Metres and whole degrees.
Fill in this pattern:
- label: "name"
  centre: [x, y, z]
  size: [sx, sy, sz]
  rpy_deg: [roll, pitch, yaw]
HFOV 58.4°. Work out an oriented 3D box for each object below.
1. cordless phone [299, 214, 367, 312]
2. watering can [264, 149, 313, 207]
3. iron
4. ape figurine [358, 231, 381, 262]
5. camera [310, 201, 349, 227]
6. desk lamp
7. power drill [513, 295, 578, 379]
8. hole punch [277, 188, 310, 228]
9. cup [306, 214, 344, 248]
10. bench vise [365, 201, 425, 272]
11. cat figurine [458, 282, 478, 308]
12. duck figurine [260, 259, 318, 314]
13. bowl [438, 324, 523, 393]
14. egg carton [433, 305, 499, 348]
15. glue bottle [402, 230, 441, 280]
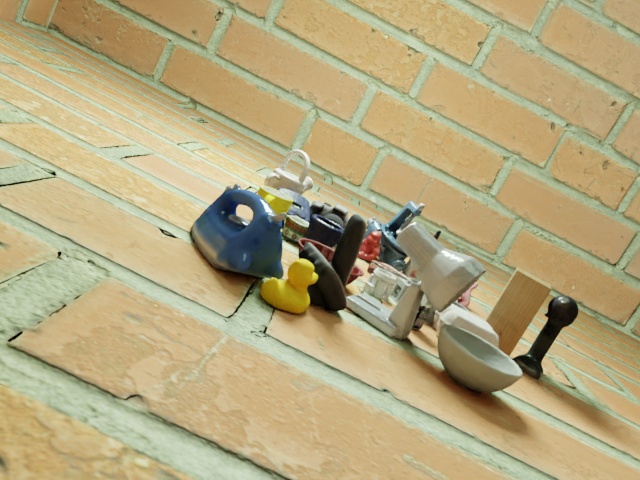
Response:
- label: "cordless phone"
  centre: [0.027, 0.027, 1.081]
  size: [0.094, 0.185, 0.147]
  rpy_deg: [21, 13, -31]
- label: "watering can"
  centre: [-0.089, -0.167, 1.644]
  size: [0.100, 0.194, 0.173]
  rpy_deg: [30, 12, 13]
- label: "iron"
  centre: [-0.149, -0.033, 1.044]
  size: [0.119, 0.141, 0.257]
  rpy_deg: [17, 16, -43]
- label: "ape figurine"
  centre: [0.144, 0.014, 1.649]
  size: [0.077, 0.092, 0.076]
  rpy_deg: [36, 14, 36]
- label: "camera"
  centre: [0.025, -0.059, 1.671]
  size: [0.143, 0.101, 0.137]
  rpy_deg: [28, 11, 3]
- label: "desk lamp"
  centre: [0.187, 0.087, 1.117]
  size: [0.202, 0.213, 0.118]
  rpy_deg: [32, 12, 21]
- label: "power drill"
  centre: [0.548, 0.224, 1.373]
  size: [0.075, 0.208, 0.230]
  rpy_deg: [33, 12, 25]
- label: "hole punch"
  centre: [-0.077, -0.079, 1.546]
  size: [0.109, 0.091, 0.101]
  rpy_deg: [23, 12, -22]
- label: "cup"
  centre: [0.013, 0.005, 1.375]
  size: [0.117, 0.095, 0.092]
  rpy_deg: [33, 12, 23]
- label: "bench vise"
  centre: [0.211, -0.037, 1.705]
  size: [0.206, 0.219, 0.122]
  rpy_deg: [35, 13, 32]
- label: "cat figurine"
  centre: [0.415, 0.125, 1.728]
  size: [0.128, 0.117, 0.067]
  rpy_deg: [28, 11, 1]
- label: "duck figurine"
  centre: [-0.045, 0.071, 0.969]
  size: [0.105, 0.086, 0.077]
  rpy_deg: [15, 17, -49]
- label: "bowl"
  centre: [0.281, 0.230, 1.058]
  size: [0.167, 0.074, 0.167]
  rpy_deg: [27, 11, -5]
- label: "egg carton"
  centre: [0.329, 0.205, 1.293]
  size: [0.150, 0.069, 0.107]
  rpy_deg: [27, 11, -4]
- label: "glue bottle"
  centre: [0.310, 0.046, 1.691]
  size: [0.078, 0.173, 0.037]
  rpy_deg: [21, 13, -32]
